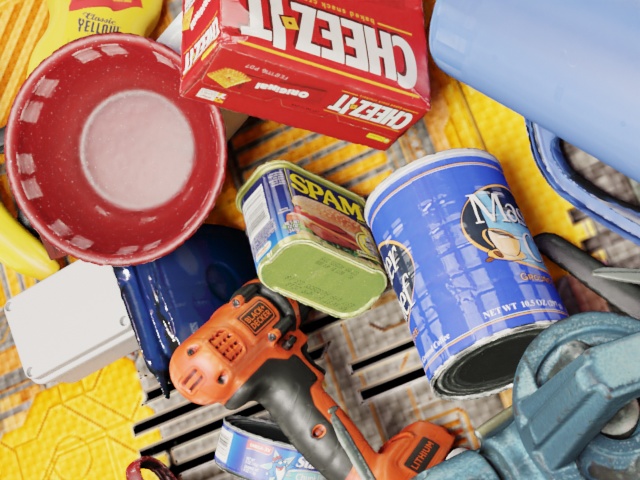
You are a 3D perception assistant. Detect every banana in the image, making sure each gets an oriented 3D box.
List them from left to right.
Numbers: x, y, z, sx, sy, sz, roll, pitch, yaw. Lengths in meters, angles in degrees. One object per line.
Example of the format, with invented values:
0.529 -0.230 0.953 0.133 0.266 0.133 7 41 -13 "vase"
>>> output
-0.284 -0.046 0.901 0.070 0.037 0.198 -25 84 16 "banana"

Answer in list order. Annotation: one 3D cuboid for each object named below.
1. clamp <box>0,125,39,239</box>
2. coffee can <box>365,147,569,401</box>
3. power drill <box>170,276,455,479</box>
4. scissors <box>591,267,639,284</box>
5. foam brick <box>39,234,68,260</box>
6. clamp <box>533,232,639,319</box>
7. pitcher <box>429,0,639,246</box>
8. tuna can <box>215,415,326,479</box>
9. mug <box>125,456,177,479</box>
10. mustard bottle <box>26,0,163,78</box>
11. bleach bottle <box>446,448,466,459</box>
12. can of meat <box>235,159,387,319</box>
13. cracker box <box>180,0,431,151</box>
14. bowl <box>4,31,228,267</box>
-0.241 -0.076 0.928 0.171 0.039 0.120 -38 86 11 "clamp"
0.100 0.023 0.723 0.103 0.102 0.140 -28 60 16 "coffee can"
0.004 0.104 0.751 0.187 0.184 0.057 42 124 5 "power drill"
0.286 0.015 0.684 0.202 0.016 0.096 18 59 18 "scissors"
-0.202 -0.030 0.877 0.053 0.051 0.078 -14 99 40 "foam brick"
0.233 0.065 0.713 0.210 0.036 0.164 -9 79 24 "clamp"
0.195 -0.107 0.717 0.243 0.145 0.149 32 81 27 "pitcher"
-0.033 0.156 0.779 0.086 0.086 0.034 14 88 23 "tuna can"
-0.110 0.217 0.803 0.093 0.081 0.117 -36 70 13 "mug"
-0.182 -0.192 0.893 0.096 0.058 0.191 10 66 -11 "mustard bottle"
0.195 0.219 0.692 0.251 0.068 0.102 13 86 21 "bleach bottle"
-0.005 0.001 0.768 0.058 0.102 0.084 -47 37 27 "can of meat"
-0.010 -0.186 0.757 0.072 0.164 0.213 -40 45 51 "cracker box"
-0.138 -0.064 0.759 0.162 0.055 0.162 1 95 9 "bowl"
